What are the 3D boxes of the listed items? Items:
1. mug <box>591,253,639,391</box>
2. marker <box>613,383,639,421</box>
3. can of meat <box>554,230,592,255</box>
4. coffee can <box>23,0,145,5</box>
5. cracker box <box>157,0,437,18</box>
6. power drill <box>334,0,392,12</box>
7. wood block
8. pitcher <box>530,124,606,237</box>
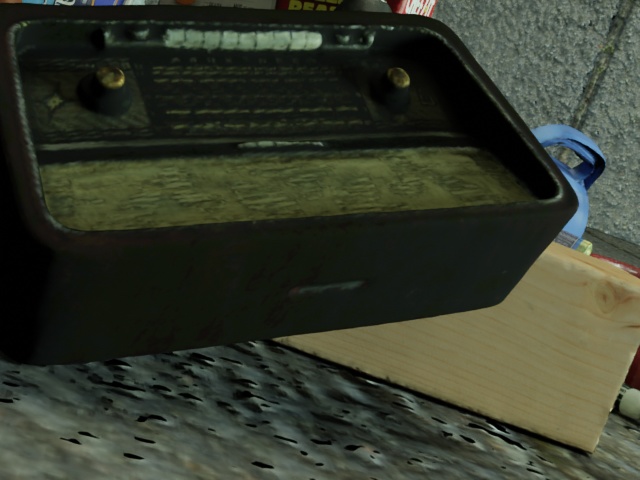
[{"bbox_3d":[0.218,0.066,0.724,0.117,0.081,0.093,15,10,-35],"label":"mug"},{"bbox_3d":[0.177,0.093,0.670,0.121,0.020,0.020,28,11,41],"label":"marker"},{"bbox_3d":[0.112,0.027,0.663,0.084,0.102,0.057,27,46,20],"label":"can of meat"},{"bbox_3d":[-0.235,-0.185,0.931,0.140,0.103,0.103,15,8,-2],"label":"coffee can"},{"bbox_3d":[-0.035,-0.098,0.706,0.164,0.214,0.072,23,9,19],"label":"cracker box"},{"bbox_3d":[-0.053,-0.067,0.642,0.188,0.184,0.057,13,5,18],"label":"power drill"},{"bbox_3d":[0.053,0.025,0.559,0.206,0.091,0.090,20,8,-5],"label":"wood block"},{"bbox_3d":[0.189,-0.063,1.120,0.145,0.149,0.242,17,-4,36],"label":"pitcher"}]
